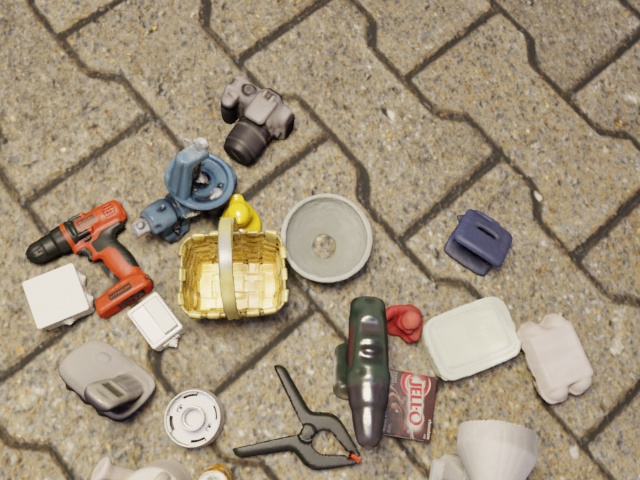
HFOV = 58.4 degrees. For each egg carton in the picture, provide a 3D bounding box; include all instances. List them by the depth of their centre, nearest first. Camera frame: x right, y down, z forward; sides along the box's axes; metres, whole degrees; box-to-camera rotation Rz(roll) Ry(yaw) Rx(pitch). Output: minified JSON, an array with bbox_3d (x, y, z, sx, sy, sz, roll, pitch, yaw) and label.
[{"bbox_3d":[0.423,0.213,1.037,0.107,0.069,0.150,-18,77,-10],"label":"egg carton"}]

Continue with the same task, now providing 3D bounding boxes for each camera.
[{"bbox_3d":[-0.137,-0.225,1.089,0.143,0.101,0.137,31,74,4],"label":"camera"}]

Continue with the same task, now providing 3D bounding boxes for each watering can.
[{"bbox_3d":[-0.260,0.390,0.858,0.173,0.194,0.101,11,74,-2],"label":"watering can"}]

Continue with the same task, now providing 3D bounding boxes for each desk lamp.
[{"bbox_3d":[0.251,0.387,0.898,0.118,0.213,0.203,15,74,-1],"label":"desk lamp"}]

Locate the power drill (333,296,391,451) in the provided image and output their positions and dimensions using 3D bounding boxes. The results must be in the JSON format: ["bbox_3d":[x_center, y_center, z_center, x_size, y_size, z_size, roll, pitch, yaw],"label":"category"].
[{"bbox_3d":[0.069,0.214,0.931,0.075,0.208,0.229,3,74,-4],"label":"power drill"}]

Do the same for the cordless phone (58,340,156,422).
[{"bbox_3d":[-0.348,0.220,0.902,0.147,0.185,0.094,33,74,4],"label":"cordless phone"}]

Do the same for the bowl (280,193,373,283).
[{"bbox_3d":[0.010,0.004,1.053,0.167,0.074,0.167,1,74,-5],"label":"bowl"}]

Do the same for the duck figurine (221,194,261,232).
[{"bbox_3d":[-0.146,-0.034,1.043,0.077,0.086,0.104,-8,75,-7],"label":"duck figurine"}]

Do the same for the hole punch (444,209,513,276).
[{"bbox_3d":[0.300,-0.003,1.074,0.108,0.091,0.101,33,74,4],"label":"hole punch"}]

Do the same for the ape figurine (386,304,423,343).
[{"bbox_3d":[0.153,0.145,1.019,0.076,0.092,0.078,-28,79,-12],"label":"ape figurine"}]

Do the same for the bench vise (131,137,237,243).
[{"bbox_3d":[-0.227,-0.080,0.978,0.121,0.219,0.207,29,74,3],"label":"bench vise"}]
